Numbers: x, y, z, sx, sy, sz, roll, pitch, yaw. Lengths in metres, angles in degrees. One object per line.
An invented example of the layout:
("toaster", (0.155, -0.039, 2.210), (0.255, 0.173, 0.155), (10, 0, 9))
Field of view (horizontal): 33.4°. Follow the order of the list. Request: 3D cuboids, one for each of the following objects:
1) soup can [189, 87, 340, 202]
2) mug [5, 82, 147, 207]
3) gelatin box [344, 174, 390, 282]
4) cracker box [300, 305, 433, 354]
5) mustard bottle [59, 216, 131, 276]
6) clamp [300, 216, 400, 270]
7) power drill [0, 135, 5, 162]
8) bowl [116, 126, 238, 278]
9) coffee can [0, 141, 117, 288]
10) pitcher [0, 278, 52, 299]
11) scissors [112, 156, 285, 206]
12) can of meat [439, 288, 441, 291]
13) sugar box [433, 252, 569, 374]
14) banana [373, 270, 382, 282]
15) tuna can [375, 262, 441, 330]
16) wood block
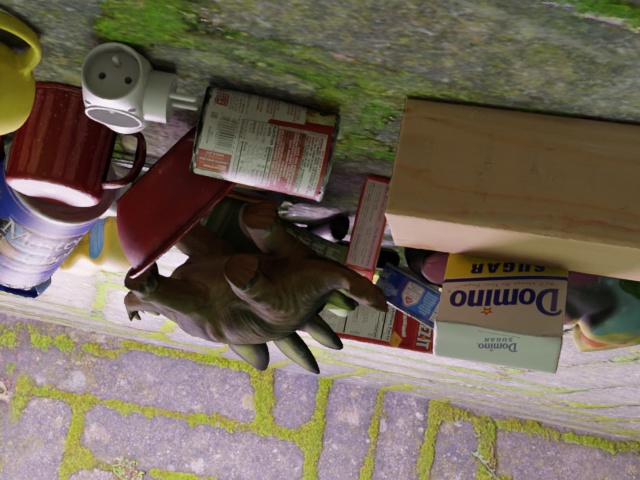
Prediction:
("soup can", (-0.042, -0.072, 0.803), (0.102, 0.068, 0.068), (12, 168, -5))
("mug", (-0.204, -0.075, 0.896), (0.117, 0.081, 0.093), (10, 168, 1))
("gelatin box", (0.044, -0.008, 0.976), (0.030, 0.089, 0.073), (13, 168, 3))
("cracker box", (0.038, 0.086, 1.381), (0.213, 0.072, 0.164), (10, -177, -9))
("mustard bottle", (-0.226, -0.013, 1.164), (0.058, 0.096, 0.192), (19, 165, -33))
("clamp", (-0.008, 0.001, 1.189), (0.172, 0.039, 0.120), (1, 154, 27))
("power drill", (-0.393, -0.100, 1.010), (0.187, 0.057, 0.185), (11, 165, -16))
("bowl", (-0.118, -0.044, 0.888), (0.055, 0.162, 0.162), (46, 159, -10))
("coffee can", (-0.265, -0.030, 1.001), (0.102, 0.103, 0.141), (17, 144, -28))
("pitcher", (-0.415, -0.014, 1.228), (0.243, 0.149, 0.144), (3, 178, 44))
("scissors", (-0.124, -0.067, 1.024), (0.201, 0.016, 0.096), (15, 166, -19))
("can of meat", (0.175, 0.039, 1.156), (0.084, 0.057, 0.102), (12, 167, 4))
("sugar box", (0.146, 0.019, 0.826), (0.093, 0.176, 0.048), (7, 132, 10))
("banana", (0.003, 0.024, 1.280), (0.198, 0.037, 0.069), (6, 168, 26))
("tuna can", (0.091, 0.056, 0.993), (0.086, 0.034, 0.086), (30, 179, 0))
("wood block", (0.159, -0.034, 0.761), (0.206, 0.090, 0.091), (9, 168, 11))
